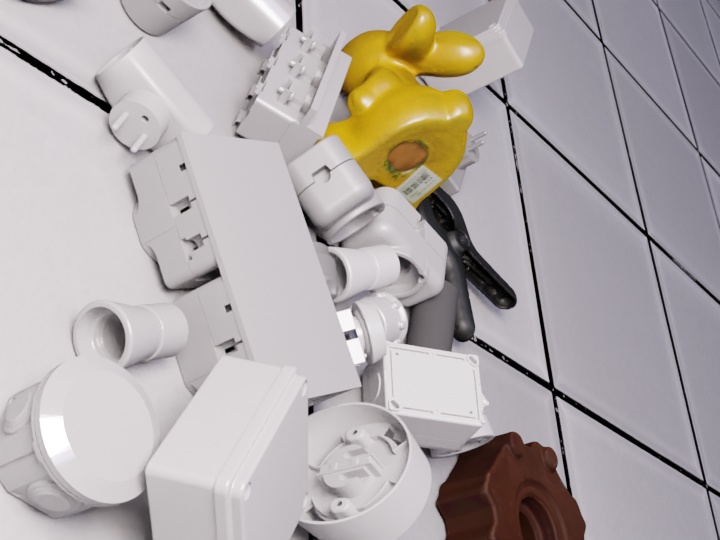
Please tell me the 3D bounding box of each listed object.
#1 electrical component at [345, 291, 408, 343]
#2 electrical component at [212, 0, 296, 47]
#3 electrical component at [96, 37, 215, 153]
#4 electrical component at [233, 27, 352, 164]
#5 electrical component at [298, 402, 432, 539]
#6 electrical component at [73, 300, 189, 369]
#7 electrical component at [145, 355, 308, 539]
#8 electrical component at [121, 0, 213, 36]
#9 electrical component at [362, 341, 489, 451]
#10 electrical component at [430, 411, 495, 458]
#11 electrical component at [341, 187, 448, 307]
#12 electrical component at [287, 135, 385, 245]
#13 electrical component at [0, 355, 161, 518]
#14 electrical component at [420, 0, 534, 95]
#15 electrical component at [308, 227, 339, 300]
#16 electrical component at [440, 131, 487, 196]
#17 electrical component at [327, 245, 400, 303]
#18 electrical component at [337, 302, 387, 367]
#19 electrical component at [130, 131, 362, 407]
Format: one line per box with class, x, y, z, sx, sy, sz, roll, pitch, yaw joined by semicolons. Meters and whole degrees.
electrical component;0.004;0.044;0.853;0.062;0.048;0.048;-13;79;-52
electrical component;-0.094;-0.235;0.903;0.077;0.043;0.079;43;22;-17
electrical component;-0.146;-0.108;0.733;0.077;0.043;0.079;51;33;-22
electrical component;-0.055;-0.143;0.876;0.063;0.078;0.121;30;40;-13
electrical component;-0.005;0.139;0.722;0.064;0.099;0.099;52;32;-32
electrical component;-0.134;0.038;0.648;0.065;0.044;0.044;-3;71;-63
electrical component;-0.073;0.124;0.617;0.108;0.056;0.108;-60;156;-54
electrical component;-0.146;-0.207;0.802;0.055;0.047;0.055;37;40;-38
electrical component;0.053;0.102;0.839;0.096;0.061;0.061;10;54;-18
electrical component;0.079;0.125;0.899;0.055;0.055;0.047;12;55;-53
electrical component;0.030;-0.016;0.925;0.095;0.054;0.059;45;36;-29
electrical component;-0.019;-0.059;0.843;0.059;0.054;0.095;55;1;9
electrical component;-0.150;0.090;0.574;0.080;0.051;0.080;36;41;-39
electrical component;0.129;-0.245;1.192;0.056;0.109;0.108;54;32;-22
electrical component;-0.040;-0.003;0.819;0.043;0.043;0.062;28;45;-45
electrical component;0.094;-0.117;1.076;0.047;0.076;0.083;51;33;-22
electrical component;0.000;0.000;0.859;0.065;0.044;0.044;-10;76;-44
electrical component;-0.013;0.051;0.797;0.048;0.055;0.066;134;-59;-75
electrical component;-0.080;0.007;0.733;0.105;0.060;0.186;-3;71;-58
